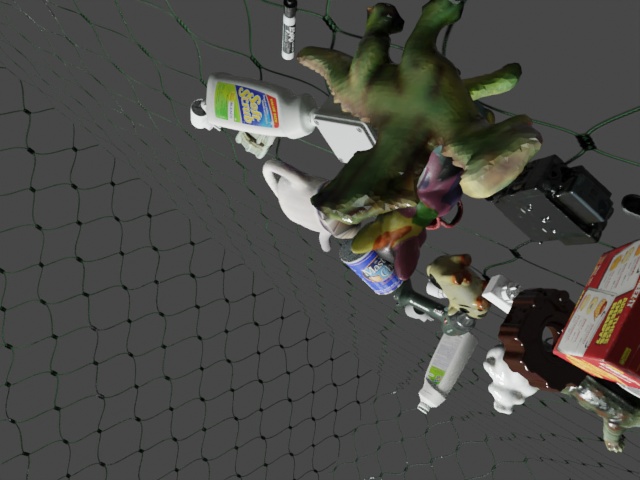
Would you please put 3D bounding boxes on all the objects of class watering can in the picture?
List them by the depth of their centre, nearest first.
[{"bbox_3d":[0.004,-0.059,1.170,0.226,0.105,0.341,19,157,44],"label":"watering can"}]

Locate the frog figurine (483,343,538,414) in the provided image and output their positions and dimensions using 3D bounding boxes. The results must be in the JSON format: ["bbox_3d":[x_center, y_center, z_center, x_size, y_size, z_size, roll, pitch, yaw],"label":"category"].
[{"bbox_3d":[0.468,0.343,1.281,0.138,0.161,0.120,32,162,12],"label":"frog figurine"}]

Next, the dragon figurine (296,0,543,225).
[{"bbox_3d":[0.060,-0.133,0.572,0.412,0.245,0.120,15,159,47],"label":"dragon figurine"}]
